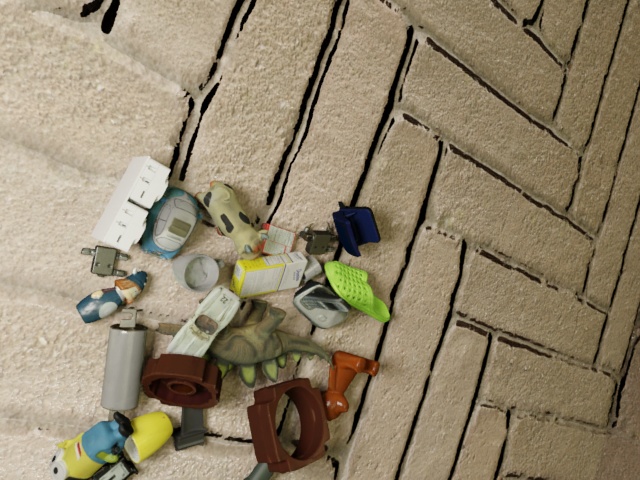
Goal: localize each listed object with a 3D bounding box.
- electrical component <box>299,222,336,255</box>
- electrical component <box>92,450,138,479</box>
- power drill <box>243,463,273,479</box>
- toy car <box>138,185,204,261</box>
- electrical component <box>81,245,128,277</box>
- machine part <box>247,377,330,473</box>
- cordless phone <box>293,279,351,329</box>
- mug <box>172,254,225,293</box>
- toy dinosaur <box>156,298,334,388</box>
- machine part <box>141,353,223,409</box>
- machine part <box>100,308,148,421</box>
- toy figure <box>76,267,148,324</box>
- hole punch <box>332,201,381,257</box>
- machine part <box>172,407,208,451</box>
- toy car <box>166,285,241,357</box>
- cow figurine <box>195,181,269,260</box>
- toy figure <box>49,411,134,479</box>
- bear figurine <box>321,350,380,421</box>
[{"bbox_3d":[-0.004,-0.004,1.399,0.102,0.045,0.078,-5,127,-32],"label":"electrical component"},{"bbox_3d":[-0.456,0.504,1.140,0.119,0.048,0.074,-40,115,-25],"label":"electrical component"},{"bbox_3d":[-0.183,0.593,1.322,0.231,0.086,0.207,39,69,-31],"label":"power drill"},{"bbox_3d":[-0.316,-0.036,1.143,0.109,0.103,0.161,29,77,-32],"label":"toy car"},{"bbox_3d":[-0.447,0.045,1.109,0.094,0.021,0.063,13,88,-35],"label":"electrical component"},{"bbox_3d":[-0.077,0.451,1.323,0.201,0.087,0.201,1,72,-53],"label":"machine part"},{"bbox_3d":[0.033,0.170,1.358,0.146,0.184,0.089,47,65,-29],"label":"cordless phone"},{"bbox_3d":[-0.272,0.061,1.181,0.109,0.107,0.080,-29,112,-34],"label":"mug"},{"bbox_3d":[-0.156,0.245,1.290,0.471,0.105,0.198,9,98,-26],"label":"toy dinosaur"},{"bbox_3d":[-0.295,0.304,1.157,0.179,0.179,0.056,36,41,-32],"label":"machine part"},{"bbox_3d":[-0.410,0.264,1.127,0.079,0.079,0.243,8,90,-35],"label":"machine part"},{"bbox_3d":[-0.423,0.116,1.114,0.154,0.064,0.058,-32,81,-25],"label":"toy figure"},{"bbox_3d":[0.081,-0.023,1.408,0.092,0.116,0.142,-39,117,-33],"label":"hole punch"},{"bbox_3d":[-0.301,0.416,1.245,0.084,0.039,0.138,1,96,-29],"label":"machine part"},{"bbox_3d":[-0.250,0.186,1.155,0.073,0.056,0.201,38,96,-12],"label":"toy car"},{"bbox_3d":[-0.190,-0.040,1.214,0.085,0.127,0.194,-37,112,-22],"label":"cow figurine"},{"bbox_3d":[-0.458,0.427,1.083,0.180,0.082,0.089,-36,115,-4],"label":"toy figure"},{"bbox_3d":[0.062,0.400,1.440,0.120,0.132,0.196,32,70,-48],"label":"bear figurine"}]
